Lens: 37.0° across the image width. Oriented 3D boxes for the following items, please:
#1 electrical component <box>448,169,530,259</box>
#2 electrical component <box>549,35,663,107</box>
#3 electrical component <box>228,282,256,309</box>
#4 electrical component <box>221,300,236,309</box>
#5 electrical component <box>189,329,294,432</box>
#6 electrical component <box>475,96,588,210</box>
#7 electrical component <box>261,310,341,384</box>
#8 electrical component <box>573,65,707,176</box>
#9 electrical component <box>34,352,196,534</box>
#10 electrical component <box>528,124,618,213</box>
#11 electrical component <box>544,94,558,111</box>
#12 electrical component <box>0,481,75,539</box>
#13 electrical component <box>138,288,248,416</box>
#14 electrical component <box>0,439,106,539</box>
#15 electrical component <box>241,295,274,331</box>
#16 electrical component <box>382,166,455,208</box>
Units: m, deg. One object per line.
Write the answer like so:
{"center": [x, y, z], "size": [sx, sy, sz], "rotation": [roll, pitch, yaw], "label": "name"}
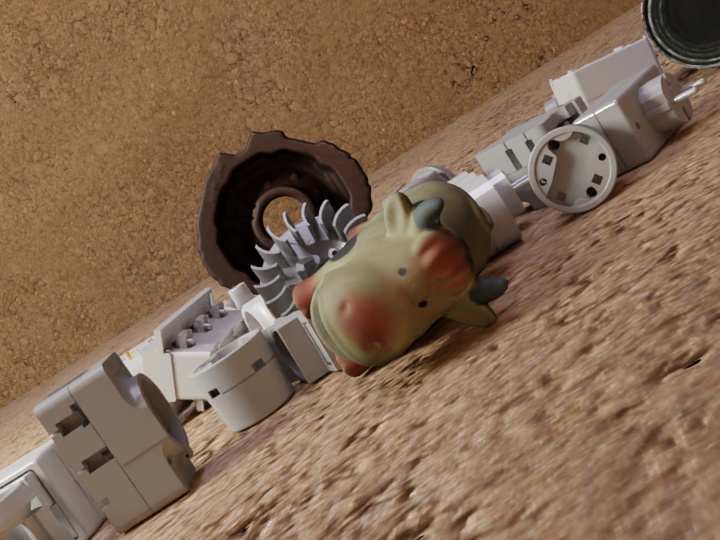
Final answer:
{"center": [0.093, -0.048, 0.770], "size": [0.074, 0.052, 0.138], "rotation": [-33, 6, 2], "label": "electrical component"}
{"center": [0.233, -0.168, 0.979], "size": [0.096, 0.061, 0.062], "rotation": [-26, 5, -7], "label": "electrical component"}
{"center": [-0.095, 0.041, 0.974], "size": [0.048, 0.062, 0.048], "rotation": [-32, 7, 4], "label": "electrical component"}
{"center": [-0.166, 0.084, 1.037], "size": [0.138, 0.052, 0.073], "rotation": [-33, 7, 4], "label": "electrical component"}
{"center": [-0.076, 0.073, 0.707], "size": [0.055, 0.047, 0.055], "rotation": [-33, 6, 4], "label": "electrical component"}
{"center": [0.138, -0.083, 0.800], "size": [0.050, 0.055, 0.089], "rotation": [-36, 7, -26], "label": "electrical component"}
{"center": [-0.025, 0.042, 0.721], "size": [0.064, 0.042, 0.081], "rotation": [-31, 6, -19], "label": "electrical component"}
{"center": [0.201, -0.110, 0.736], "size": [0.076, 0.047, 0.083], "rotation": [-27, 9, 41], "label": "electrical component"}
{"center": [-0.140, 0.099, 0.638], "size": [0.056, 0.089, 0.050], "rotation": [-33, 6, 0], "label": "electrical component"}
{"center": [0.139, -0.068, 0.696], "size": [0.055, 0.055, 0.047], "rotation": [-31, 3, 19], "label": "electrical component"}
{"center": [0.208, -0.159, 1.066], "size": [0.076, 0.047, 0.083], "rotation": [-30, 7, 26], "label": "electrical component"}
{"center": [-0.203, 0.161, 0.625], "size": [0.078, 0.057, 0.058], "rotation": [-26, 9, 46], "label": "electrical component"}
{"center": [-0.130, 0.069, 0.899], "size": [0.063, 0.078, 0.121], "rotation": [-1, 15, 12], "label": "electrical component"}
{"center": [-0.219, 0.160, 0.693], "size": [0.096, 0.061, 0.061], "rotation": [-32, 6, 11], "label": "electrical component"}
{"center": [-0.058, 0.037, 0.874], "size": [0.056, 0.050, 0.089], "rotation": [-34, 6, -19], "label": "electrical component"}
{"center": [0.063, -0.063, 1.013], "size": [0.078, 0.058, 0.057], "rotation": [-26, 13, 47], "label": "electrical component"}
